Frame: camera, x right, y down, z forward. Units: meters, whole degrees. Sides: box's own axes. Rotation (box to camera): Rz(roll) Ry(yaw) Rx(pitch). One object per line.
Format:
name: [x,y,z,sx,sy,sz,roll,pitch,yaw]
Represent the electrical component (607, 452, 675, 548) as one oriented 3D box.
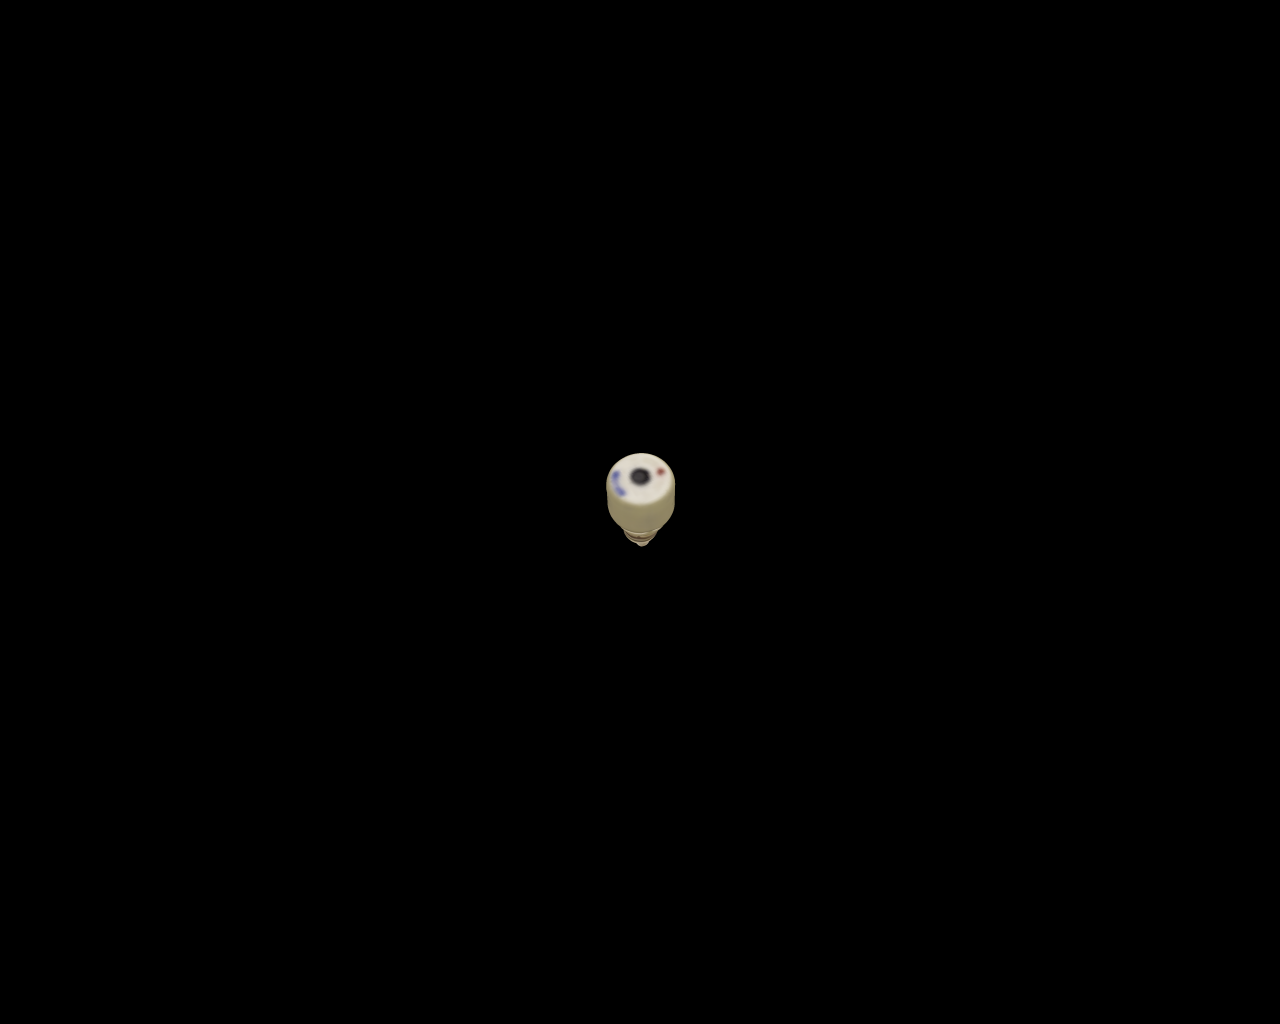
electrical component: [0.001,-0.003,0.650,0.040,0.040,0.078,0,-32,0]
